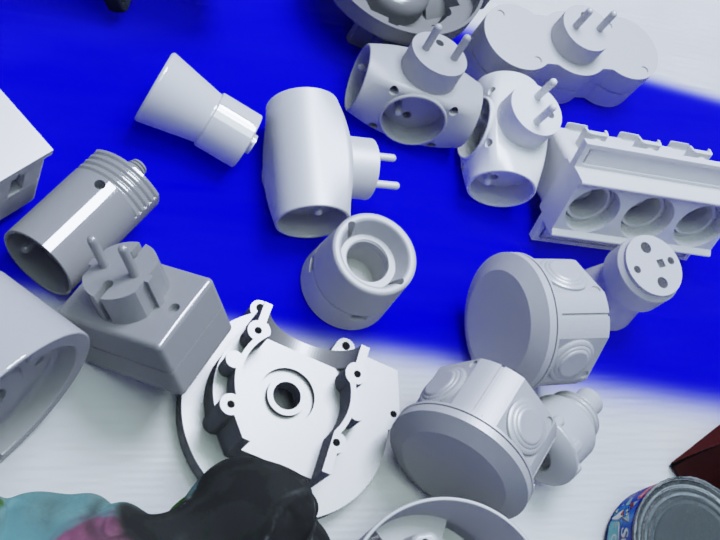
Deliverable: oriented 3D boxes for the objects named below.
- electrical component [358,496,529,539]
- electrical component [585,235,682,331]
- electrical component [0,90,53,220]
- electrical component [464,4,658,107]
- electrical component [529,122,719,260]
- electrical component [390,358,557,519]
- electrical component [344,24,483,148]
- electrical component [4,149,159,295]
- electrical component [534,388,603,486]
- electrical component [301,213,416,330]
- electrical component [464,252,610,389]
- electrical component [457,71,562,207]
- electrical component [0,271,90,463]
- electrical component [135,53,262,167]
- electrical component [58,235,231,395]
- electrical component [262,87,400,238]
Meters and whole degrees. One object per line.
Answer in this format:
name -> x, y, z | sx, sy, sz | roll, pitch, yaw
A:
electrical component -> 0.036, 0.166, 0.532 | 0.099, 0.064, 0.099 | 10, 63, -20
electrical component -> 0.167, 0.008, 0.671 | 0.045, 0.055, 0.045 | 10, 63, -19
electrical component -> -0.256, -0.036, 0.503 | 0.105, 0.060, 0.186 | 48, 57, 4
electrical component -> 0.144, -0.153, 0.726 | 0.138, 0.073, 0.052 | 0, 66, -24
electrical component -> 0.176, -0.052, 0.697 | 0.121, 0.078, 0.063 | 7, 42, -21
electrical component -> 0.061, 0.090, 0.572 | 0.080, 0.080, 0.051 | 41, 52, -1
electrical component -> 0.040, -0.118, 0.661 | 0.077, 0.079, 0.044 | 16, 50, -16
electrical component -> -0.141, -0.030, 0.561 | 0.043, 0.043, 0.081 | 40, 57, -2
electrical component -> 0.117, 0.090, 0.617 | 0.062, 0.048, 0.048 | -33, 82, -39
electrical component -> 0.000, 0.000, 0.606 | 0.055, 0.047, 0.055 | 10, 63, -19
electrical component -> 0.100, 0.030, 0.617 | 0.051, 0.080, 0.080 | 0, 66, -29
electrical component -> 0.099, -0.091, 0.674 | 0.044, 0.079, 0.077 | 17, 60, -20
electrical component -> -0.180, 0.048, 0.472 | 0.060, 0.108, 0.108 | 41, 57, 7
electrical component -> -0.089, -0.088, 0.613 | 0.065, 0.044, 0.044 | 30, 58, -14
electrical component -> -0.110, 0.013, 0.521 | 0.066, 0.076, 0.047 | 15, 53, 26
electrical component -> -0.014, -0.061, 0.630 | 0.079, 0.044, 0.077 | 4, 65, -22
